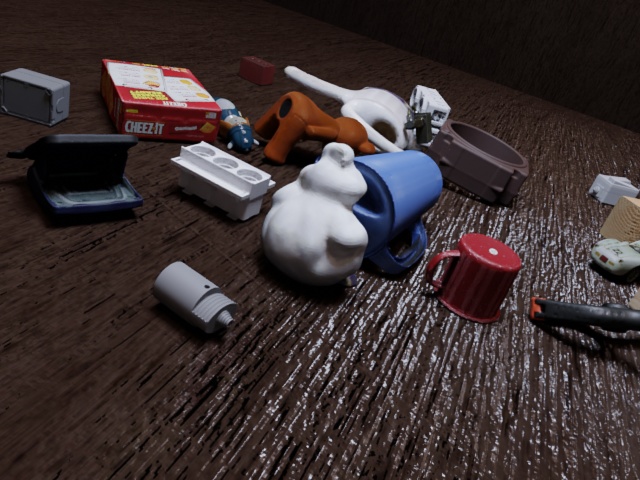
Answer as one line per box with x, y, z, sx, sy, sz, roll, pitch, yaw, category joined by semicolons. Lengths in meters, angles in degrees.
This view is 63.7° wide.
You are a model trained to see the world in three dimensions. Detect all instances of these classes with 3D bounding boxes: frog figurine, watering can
0.002;-0.030;0.603;0.123;0.156;0.139;-8;37;-37;frog figurine
0.094;-0.285;1.126;0.347;0.102;0.228;37;30;-2;watering can
